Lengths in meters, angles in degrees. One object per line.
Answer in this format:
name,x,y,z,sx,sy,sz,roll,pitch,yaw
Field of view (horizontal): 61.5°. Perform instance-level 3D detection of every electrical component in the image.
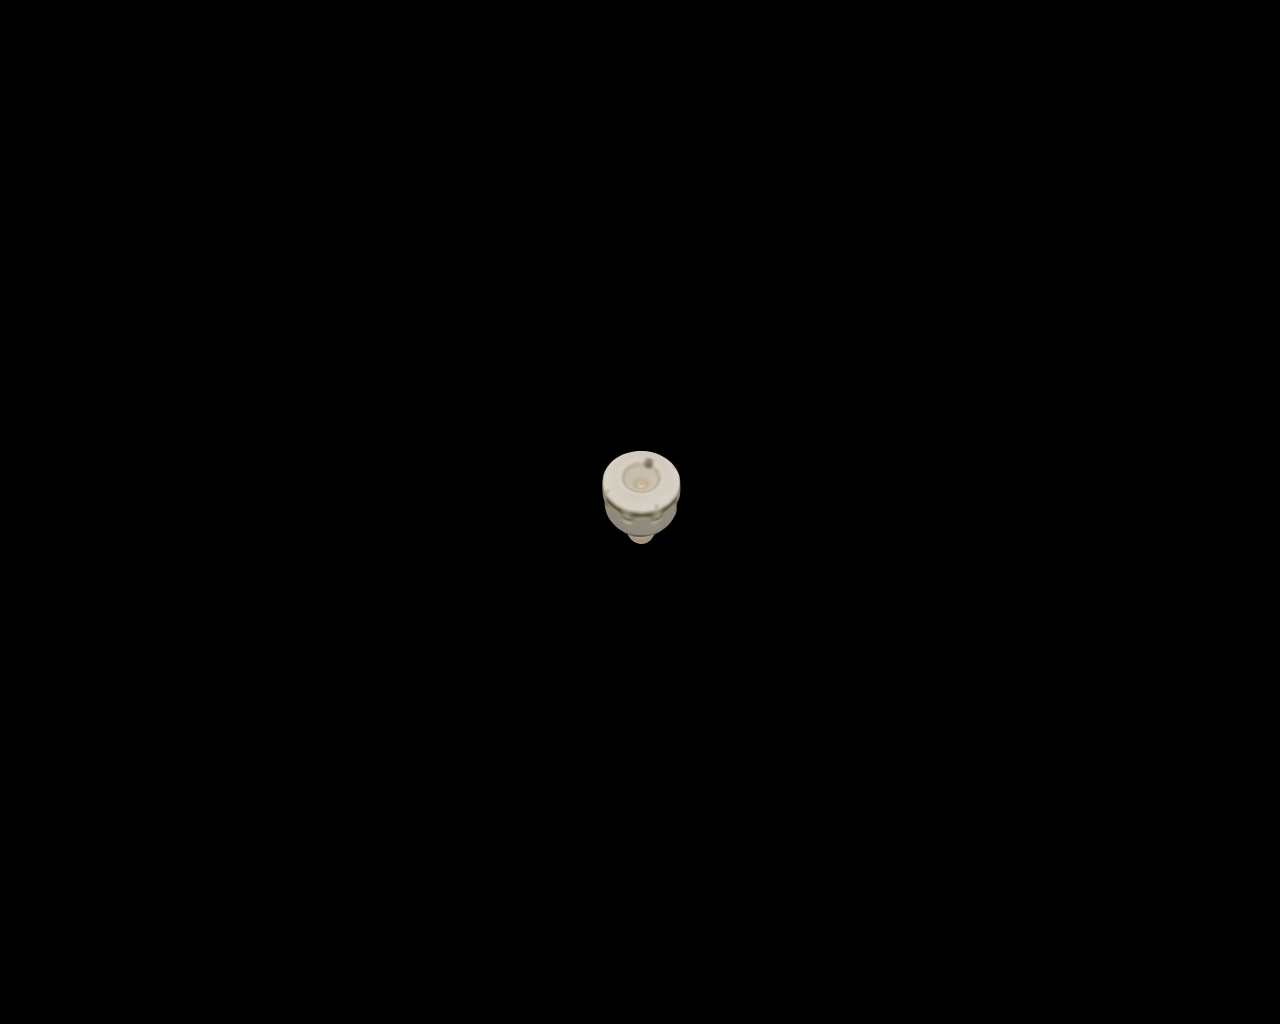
electrical component,0.001,-0.003,0.650,0.048,0.048,0.062,0,-36,0
